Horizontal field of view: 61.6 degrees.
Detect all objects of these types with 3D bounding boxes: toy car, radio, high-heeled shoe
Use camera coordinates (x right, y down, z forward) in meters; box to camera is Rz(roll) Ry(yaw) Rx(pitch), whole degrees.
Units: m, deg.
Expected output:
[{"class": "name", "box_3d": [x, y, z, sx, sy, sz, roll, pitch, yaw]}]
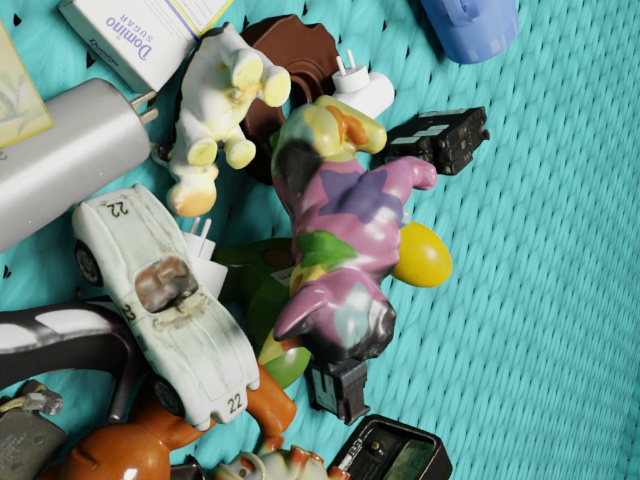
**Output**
[{"class": "toy car", "box_3d": [-0.118, 0.051, 0.417, 0.073, 0.056, 0.201, -31, 87, -45]}, {"class": "radio", "box_3d": [0.063, 0.348, 0.708, 0.229, 0.131, 0.073, -44, 124, -31]}, {"class": "high-heeled shoe", "box_3d": [-0.235, 0.061, 0.413, 0.248, 0.145, 0.086, 23, 119, -22]}]

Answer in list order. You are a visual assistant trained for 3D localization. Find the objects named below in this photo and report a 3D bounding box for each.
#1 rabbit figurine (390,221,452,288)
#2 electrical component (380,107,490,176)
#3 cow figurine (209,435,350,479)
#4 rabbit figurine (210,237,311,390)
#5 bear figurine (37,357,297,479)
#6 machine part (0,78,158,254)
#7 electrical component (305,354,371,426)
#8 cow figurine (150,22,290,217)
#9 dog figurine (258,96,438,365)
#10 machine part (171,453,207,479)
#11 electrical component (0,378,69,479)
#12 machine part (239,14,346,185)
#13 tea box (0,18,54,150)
[{"class": "rabbit figurine", "box_3d": [0.071, -0.001, 0.625, 0.122, 0.173, 0.162, -50, 133, -22]}, {"class": "electrical component", "box_3d": [0.146, -0.127, 0.719, 0.134, 0.115, 0.058, -38, 119, -35]}, {"class": "cow figurine", "box_3d": [-0.057, 0.292, 0.614, 0.194, 0.086, 0.127, 45, 64, -45]}, {"class": "rabbit figurine", "box_3d": [-0.043, 0.084, 0.590, 0.159, 0.121, 0.170, -28, 135, -46]}, {"class": "bear figurine", "box_3d": [-0.129, 0.178, 0.474, 0.196, 0.120, 0.131, -55, 132, -37]}, {"class": "machine part", "box_3d": [-0.214, -0.048, 0.391, 0.243, 0.079, 0.079, -42, 125, -32]}, {"class": "electrical component", "box_3d": [0.018, 0.163, 0.672, 0.048, 0.075, 0.119, -22, 110, -40]}, {"class": "cow figurine", "box_3d": [-0.105, -0.106, 0.483, 0.068, 0.098, 0.167, 4, 127, -52]}, {"class": "dog figurine", "box_3d": [-0.001, -0.001, 0.460, 0.191, 0.108, 0.219, 36, 57, 2]}, {"class": "machine part", "box_3d": [-0.171, 0.240, 0.517, 0.138, 0.039, 0.084, 18, 79, -44]}, {"class": "electrical component", "box_3d": [-0.244, 0.163, 0.422, 0.102, 0.045, 0.078, -49, 127, -28]}, {"class": "machine part", "box_3d": [-0.031, -0.148, 0.576, 0.179, 0.056, 0.179, -8, 102, -45]}, {"class": "tea box", "box_3d": [-0.235, -0.075, 0.297, 0.098, 0.170, 0.068, -40, 123, -36]}]
